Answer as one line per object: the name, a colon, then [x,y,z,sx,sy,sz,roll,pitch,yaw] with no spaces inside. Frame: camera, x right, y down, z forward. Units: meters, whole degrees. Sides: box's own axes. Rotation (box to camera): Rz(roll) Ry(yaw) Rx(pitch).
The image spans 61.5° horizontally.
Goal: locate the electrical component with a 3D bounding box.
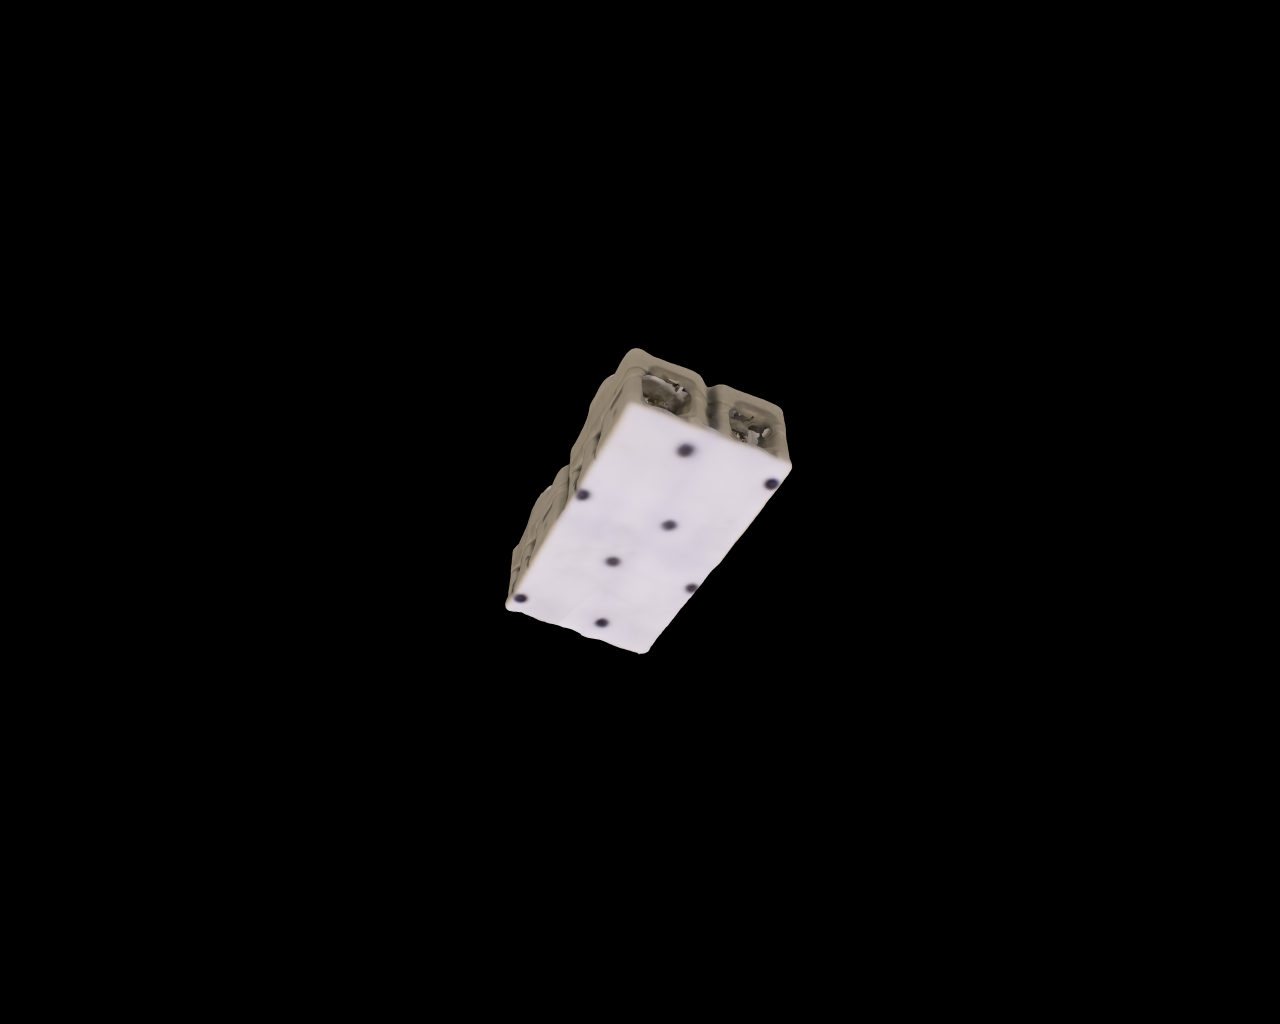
electrical component: [0.001,-0.003,0.650,0.105,0.060,0.186,20,-50,-17]
